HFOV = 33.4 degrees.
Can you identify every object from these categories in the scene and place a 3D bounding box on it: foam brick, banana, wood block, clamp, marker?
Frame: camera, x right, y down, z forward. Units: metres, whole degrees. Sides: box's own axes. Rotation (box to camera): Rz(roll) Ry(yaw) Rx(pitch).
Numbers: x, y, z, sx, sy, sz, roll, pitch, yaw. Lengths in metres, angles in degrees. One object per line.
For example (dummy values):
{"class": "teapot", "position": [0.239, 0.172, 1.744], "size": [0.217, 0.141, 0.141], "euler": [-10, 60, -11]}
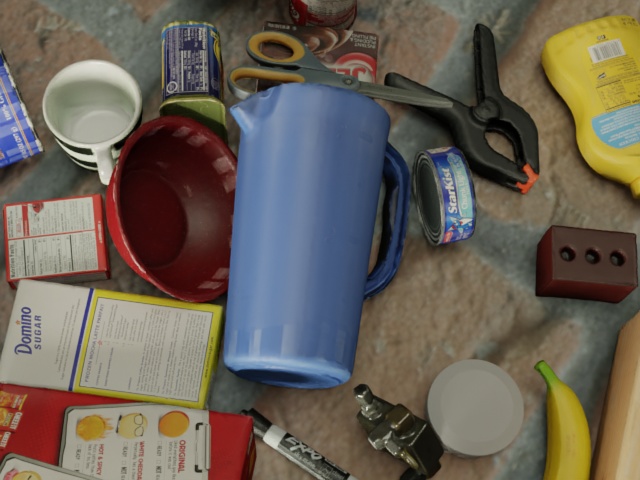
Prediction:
{"class": "foam brick", "position": [0.236, 0.022, 0.951], "size": [0.078, 0.051, 0.053], "euler": [5, 70, -1]}
{"class": "banana", "position": [0.190, 0.204, 0.885], "size": [0.069, 0.037, 0.197], "euler": [18, 68, -12]}
{"class": "wood block", "position": [0.283, 0.168, 0.879], "size": [0.090, 0.091, 0.206], "euler": [17, 70, 4]}
{"class": "clamp", "position": [0.157, -0.125, 1.008], "size": [0.120, 0.039, 0.171], "euler": [-40, 81, -10]}
{"class": "marker", "position": [-0.017, 0.179, 0.897], "size": [0.121, 0.020, 0.020], "euler": [33, 71, 9]}

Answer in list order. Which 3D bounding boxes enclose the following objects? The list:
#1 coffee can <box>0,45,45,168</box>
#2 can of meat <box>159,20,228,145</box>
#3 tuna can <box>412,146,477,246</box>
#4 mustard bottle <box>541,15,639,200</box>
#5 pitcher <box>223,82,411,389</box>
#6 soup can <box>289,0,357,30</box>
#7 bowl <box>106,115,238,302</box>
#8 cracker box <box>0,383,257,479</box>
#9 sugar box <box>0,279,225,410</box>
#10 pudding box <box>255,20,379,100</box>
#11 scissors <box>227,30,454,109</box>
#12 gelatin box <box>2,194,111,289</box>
{"class": "coffee can", "position": [-0.328, -0.100, 0.937], "size": [0.140, 0.103, 0.103], "euler": [-23, 73, -11]}
{"class": "can of meat", "position": [-0.114, -0.137, 0.964], "size": [0.057, 0.102, 0.084], "euler": [-3, 68, -3]}
{"class": "tuna can", "position": [0.110, -0.040, 0.949], "size": [0.033, 0.086, 0.086], "euler": [-10, 71, -9]}
{"class": "mustard bottle", "position": [0.285, -0.113, 0.999], "size": [0.096, 0.058, 0.192], "euler": [-16, 71, -8]}
{"class": "pitcher", "position": [-0.006, 0.001, 0.914], "size": [0.149, 0.145, 0.243], "euler": [3, 73, 11]}
{"class": "soup can", "position": [0.006, -0.245, 1.009], "size": [0.068, 0.102, 0.068], "euler": [1, 70, -3]}
{"class": "bowl", "position": [-0.129, -0.023, 0.920], "size": [0.055, 0.161, 0.162], "euler": [-14, 63, 39]}
{"class": "cracker box", "position": [-0.168, 0.207, 0.819], "size": [0.214, 0.072, 0.164], "euler": [6, 51, 7]}
{"class": "sugar box", "position": [-0.175, 0.092, 0.907], "size": [0.176, 0.048, 0.093], "euler": [8, 69, 3]}
{"class": "pudding box", "position": [-0.003, -0.154, 1.009], "size": [0.113, 0.039, 0.090], "euler": [5, 70, -1]}
{"class": "scissors", "position": [0.016, -0.154, 0.970], "size": [0.201, 0.016, 0.096], "euler": [-1, 53, -8]}
{"class": "gelatin box", "position": [-0.233, 0.002, 0.945], "size": [0.089, 0.030, 0.073], "euler": [-7, 72, -6]}
